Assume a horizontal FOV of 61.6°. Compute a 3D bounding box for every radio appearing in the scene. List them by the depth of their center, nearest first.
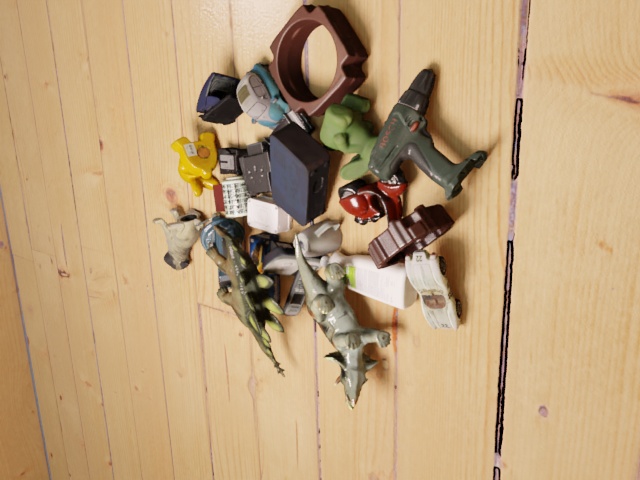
[{"bbox_3d":[-0.048,-0.143,1.235,0.131,0.073,0.229,42,154,23],"label":"radio"}]

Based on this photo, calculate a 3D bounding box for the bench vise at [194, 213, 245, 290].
[{"bbox_3d":[-0.267,0.016,1.494,0.241,0.129,0.223,-119,15,-48],"label":"bench vise"}]

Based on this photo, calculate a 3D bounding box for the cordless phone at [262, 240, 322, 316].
[{"bbox_3d":[-0.083,0.100,1.331,0.089,0.146,0.184,34,110,51],"label":"cordless phone"}]

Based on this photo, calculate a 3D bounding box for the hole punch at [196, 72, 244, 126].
[{"bbox_3d":[-0.253,-0.360,1.378,0.116,0.142,0.092,-33,81,27],"label":"hole punch"}]

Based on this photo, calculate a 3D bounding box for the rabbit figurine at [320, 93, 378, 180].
[{"bbox_3d":[0.086,-0.201,1.140,0.170,0.121,0.159,34,126,12],"label":"rabbit figurine"}]

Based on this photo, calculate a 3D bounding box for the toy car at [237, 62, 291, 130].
[{"bbox_3d":[-0.147,-0.350,1.305,0.109,0.103,0.161,-32,82,40],"label":"toy car"}]

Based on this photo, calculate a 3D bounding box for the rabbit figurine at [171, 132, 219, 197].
[{"bbox_3d":[-0.349,-0.208,1.531,0.173,0.122,0.162,-24,96,56],"label":"rabbit figurine"}]

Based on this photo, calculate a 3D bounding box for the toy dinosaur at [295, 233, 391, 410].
[{"bbox_3d":[0.031,0.177,1.248,0.404,0.131,0.192,62,151,6],"label":"toy dinosaur"}]

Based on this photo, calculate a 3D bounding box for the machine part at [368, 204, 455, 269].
[{"bbox_3d":[0.179,-0.008,1.075,0.179,0.179,0.056,-43,70,39],"label":"machine part"}]

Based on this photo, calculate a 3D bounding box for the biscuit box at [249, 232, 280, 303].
[{"bbox_3d":[-0.148,0.084,1.452,0.063,0.059,0.202,12,110,38],"label":"biscuit box"}]

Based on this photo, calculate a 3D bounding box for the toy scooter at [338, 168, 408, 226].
[{"bbox_3d":[0.125,-0.076,1.165,0.184,0.075,0.135,-14,105,45],"label":"toy scooter"}]

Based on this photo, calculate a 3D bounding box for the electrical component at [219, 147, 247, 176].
[{"bbox_3d":[-0.248,-0.217,1.465,0.119,0.048,0.074,14,110,36],"label":"electrical component"}]

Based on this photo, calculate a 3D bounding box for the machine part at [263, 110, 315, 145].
[{"bbox_3d":[-0.076,-0.262,1.298,0.139,0.039,0.084,-26,111,43],"label":"machine part"}]

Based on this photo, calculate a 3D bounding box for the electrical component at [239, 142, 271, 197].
[{"bbox_3d":[-0.147,-0.183,1.380,0.115,0.058,0.134,-6,98,40],"label":"electrical component"}]

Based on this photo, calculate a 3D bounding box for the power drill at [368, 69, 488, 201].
[{"bbox_3d":[0.214,-0.191,1.030,0.207,0.086,0.232,38,97,14],"label":"power drill"}]

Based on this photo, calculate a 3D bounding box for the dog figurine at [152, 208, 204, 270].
[{"bbox_3d":[-0.410,0.011,1.648,0.173,0.121,0.190,16,126,40],"label":"dog figurine"}]

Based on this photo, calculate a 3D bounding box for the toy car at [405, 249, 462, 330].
[{"bbox_3d":[0.233,0.103,1.096,0.074,0.056,0.201,-5,125,36],"label":"toy car"}]

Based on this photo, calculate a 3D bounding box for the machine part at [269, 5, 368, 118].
[{"bbox_3d":[-0.005,-0.391,1.182,0.201,0.087,0.201,-38,77,39],"label":"machine part"}]

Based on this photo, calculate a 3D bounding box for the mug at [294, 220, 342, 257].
[{"bbox_3d":[-0.003,-0.004,1.271,0.109,0.107,0.081,-41,76,42],"label":"mug"}]

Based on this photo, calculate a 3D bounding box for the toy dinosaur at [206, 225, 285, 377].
[{"bbox_3d":[-0.174,0.155,1.342,0.199,0.105,0.470,36,150,46],"label":"toy dinosaur"}]
